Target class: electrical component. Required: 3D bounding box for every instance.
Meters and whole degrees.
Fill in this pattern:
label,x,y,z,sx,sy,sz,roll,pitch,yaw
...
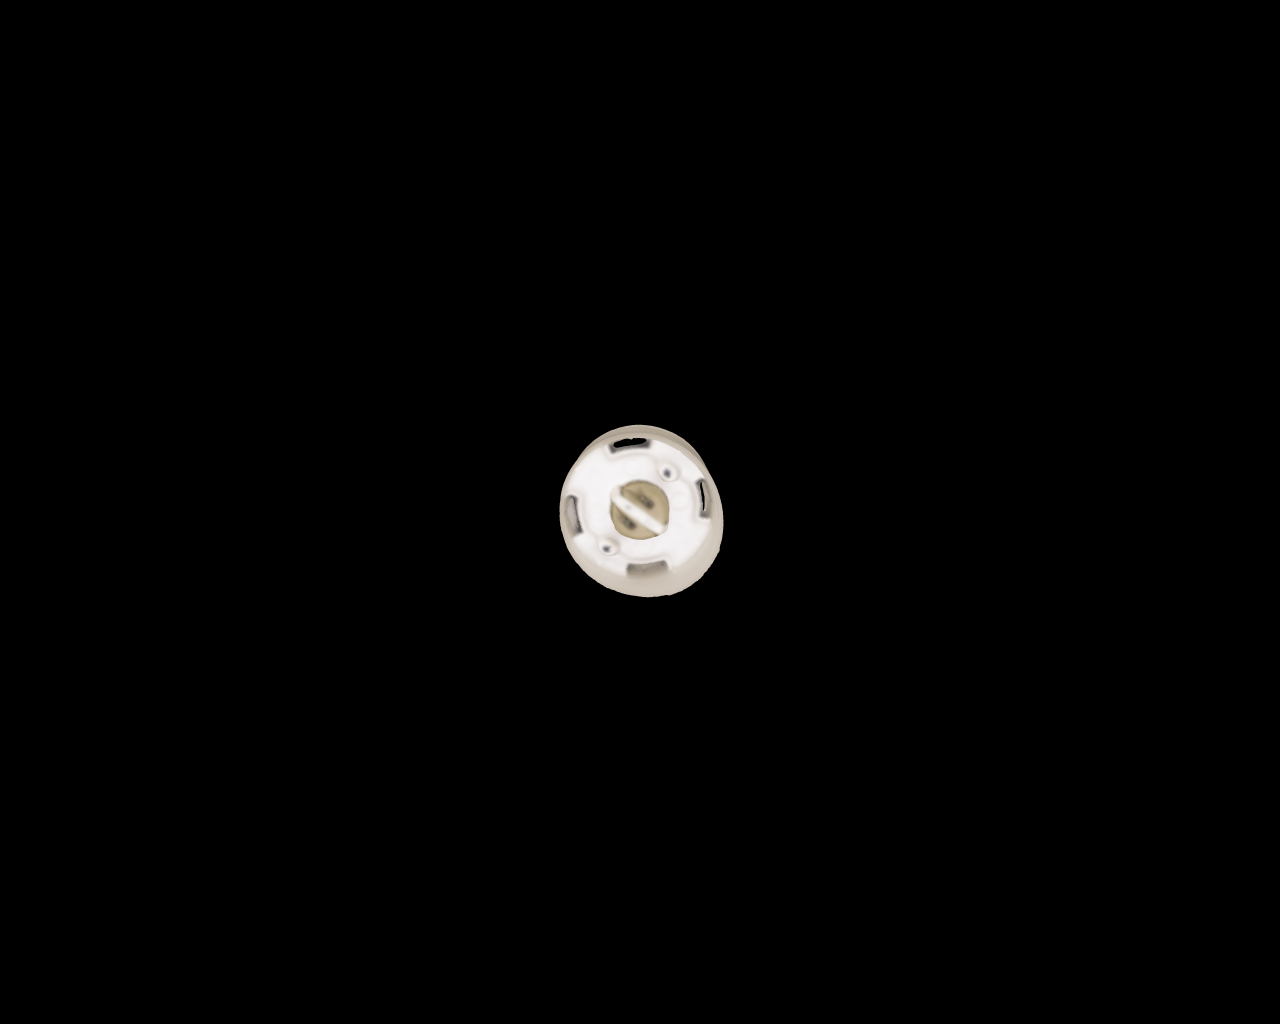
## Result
label,x,y,z,sx,sy,sz,roll,pitch,yaw
electrical component,0.001,-0.003,0.650,0.099,0.099,0.064,0,19,0
